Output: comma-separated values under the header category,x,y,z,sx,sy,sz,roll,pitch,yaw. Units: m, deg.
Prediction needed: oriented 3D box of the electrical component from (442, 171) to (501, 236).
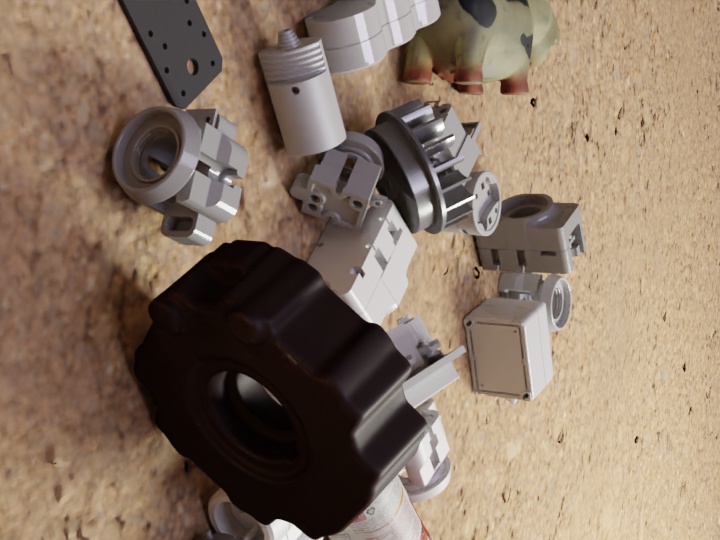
category,x,y,z,sx,sy,sz,roll,pitch,yaw
electrical component,0.089,-0.058,0.927,0.055,0.047,0.055,-8,99,-57

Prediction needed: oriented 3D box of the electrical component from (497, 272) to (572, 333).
category,x,y,z,sx,sy,sz,roll,pitch,yaw
electrical component,0.171,0.031,1.053,0.058,0.057,0.078,26,71,-55

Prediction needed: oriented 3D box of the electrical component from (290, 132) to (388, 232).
category,x,y,z,sx,sy,sz,roll,pitch,yaw
electrical component,-0.010,-0.065,0.769,0.048,0.066,0.055,109,1,-53

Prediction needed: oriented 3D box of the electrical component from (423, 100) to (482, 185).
category,x,y,z,sx,sy,sz,roll,pitch,yaw
electrical component,0.064,-0.101,0.892,0.063,0.042,0.081,55,48,-39

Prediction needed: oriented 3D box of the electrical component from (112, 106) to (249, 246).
category,x,y,z,sx,sy,sz,roll,pitch,yaw
electrical component,-0.105,-0.060,0.621,0.057,0.058,0.078,30,67,-57

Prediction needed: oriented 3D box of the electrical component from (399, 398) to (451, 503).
category,x,y,z,sx,sy,sz,roll,pitch,yaw
electrical component,0.041,0.148,0.862,0.078,0.058,0.057,-47,127,-45

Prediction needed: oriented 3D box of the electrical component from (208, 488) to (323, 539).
category,x,y,z,sx,sy,sz,roll,pitch,yaw
electrical component,-0.050,0.184,0.729,0.074,0.052,0.138,-43,128,-47

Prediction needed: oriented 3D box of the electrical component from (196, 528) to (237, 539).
category,x,y,z,sx,sy,sz,roll,pitch,yaw
electrical component,-0.087,0.204,0.685,0.040,0.040,0.078,-46,130,-45

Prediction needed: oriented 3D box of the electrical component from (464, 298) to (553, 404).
category,x,y,z,sx,sy,sz,roll,pitch,yaw
electrical component,0.143,0.078,1.009,0.061,0.062,0.096,-34,120,-50

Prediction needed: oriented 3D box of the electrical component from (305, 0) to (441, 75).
category,x,y,z,sx,sy,sz,roll,pitch,yaw
electrical component,0.008,-0.202,0.786,0.138,0.052,0.073,-45,129,-46

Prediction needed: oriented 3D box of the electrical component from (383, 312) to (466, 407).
category,x,y,z,sx,sy,sz,roll,pitch,yaw
electrical component,0.015,0.080,0.804,0.121,0.079,0.063,-24,83,-54

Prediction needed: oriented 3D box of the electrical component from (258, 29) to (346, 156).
category,x,y,z,sx,sy,sz,roll,pitch,yaw
electrical component,-0.040,-0.123,0.727,0.043,0.043,0.081,-45,128,-46

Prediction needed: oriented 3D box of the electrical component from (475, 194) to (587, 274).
category,x,y,z,sx,sy,sz,roll,pitch,yaw
electrical component,0.156,-0.034,0.994,0.050,0.089,0.055,-47,130,-45

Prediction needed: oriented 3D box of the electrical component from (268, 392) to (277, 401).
category,x,y,z,sx,sy,sz,roll,pitch,yaw
electrical component,-0.036,0.082,0.733,0.048,0.062,0.048,-6,98,-57

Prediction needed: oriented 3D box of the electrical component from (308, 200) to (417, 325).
category,x,y,z,sx,sy,sz,roll,pitch,yaw
electrical component,0.000,0.000,0.792,0.055,0.050,0.089,57,47,-40
